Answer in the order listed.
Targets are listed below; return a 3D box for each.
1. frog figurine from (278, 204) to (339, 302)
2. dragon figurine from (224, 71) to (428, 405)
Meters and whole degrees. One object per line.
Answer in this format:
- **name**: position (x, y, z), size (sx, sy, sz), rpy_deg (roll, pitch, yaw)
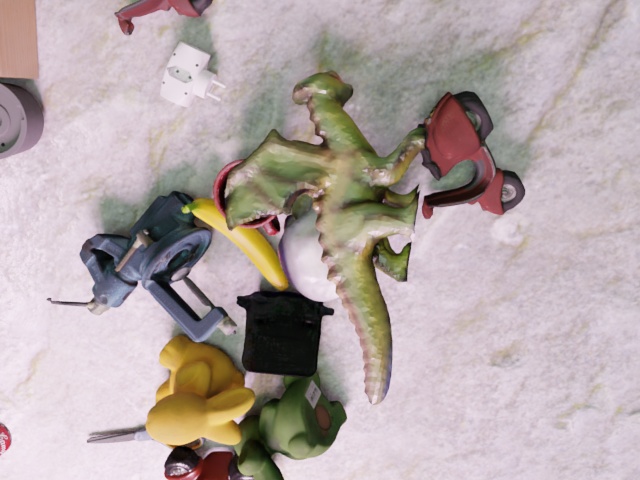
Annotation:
- **frog figurine**: position (0.029, 0.009, 0.705), size (0.159, 0.122, 0.138), rpy_deg (-14, 83, 20)
- **dragon figurine**: position (0.002, -0.032, 0.633), size (0.243, 0.120, 0.416), rpy_deg (11, 74, 5)
